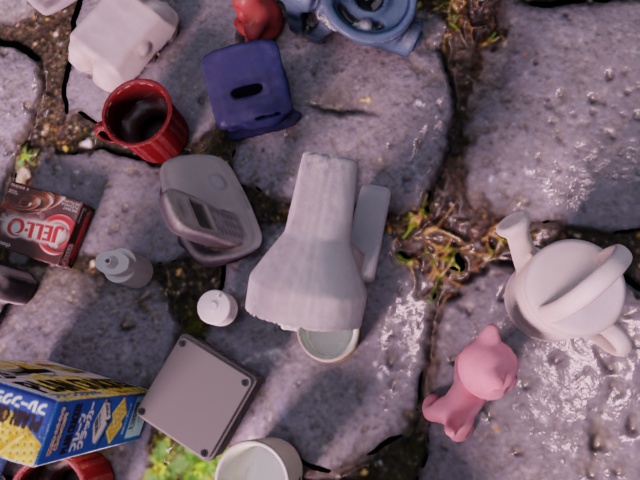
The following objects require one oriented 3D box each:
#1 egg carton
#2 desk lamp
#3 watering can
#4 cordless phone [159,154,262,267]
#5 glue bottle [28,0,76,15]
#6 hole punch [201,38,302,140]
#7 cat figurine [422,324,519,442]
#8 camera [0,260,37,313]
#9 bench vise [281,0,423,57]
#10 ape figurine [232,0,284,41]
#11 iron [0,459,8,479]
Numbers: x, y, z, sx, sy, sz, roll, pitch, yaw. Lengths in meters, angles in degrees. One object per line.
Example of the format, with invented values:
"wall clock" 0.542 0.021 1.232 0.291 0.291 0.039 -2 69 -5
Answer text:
"egg carton" -0.271 -0.280 0.795 0.107 0.069 0.150 37 84 13
"desk lamp" 0.006 0.002 0.623 0.117 0.214 0.203 10 79 10
"watering can" 0.251 0.047 0.592 0.172 0.194 0.101 27 82 12
"cordless phone" -0.145 -0.048 0.668 0.094 0.185 0.147 -29 75 1
"glue bottle" -0.399 -0.383 0.781 0.078 0.173 0.037 -28 75 1
"hole punch" -0.089 -0.193 0.742 0.108 0.091 0.101 -14 76 4
"cat figurine" 0.168 0.157 0.617 0.067 0.118 0.128 33 84 13
"camera" -0.465 0.078 0.724 0.143 0.101 0.137 19 81 11
"bench vise" 0.021 -0.302 0.685 0.207 0.220 0.121 2 78 8
"ape figurine" -0.091 -0.307 0.767 0.076 0.092 0.078 0 77 8
"iron" -0.480 0.346 0.645 0.118 0.141 0.258 26 82 12
